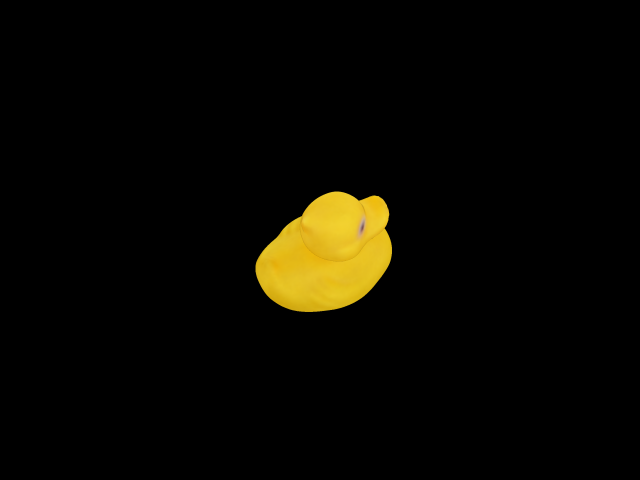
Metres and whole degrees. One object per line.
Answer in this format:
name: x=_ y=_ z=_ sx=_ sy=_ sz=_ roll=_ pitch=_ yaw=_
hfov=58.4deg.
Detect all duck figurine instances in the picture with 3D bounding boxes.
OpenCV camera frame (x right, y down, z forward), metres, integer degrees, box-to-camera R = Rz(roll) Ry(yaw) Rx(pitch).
duck figurine: x=0.004 y=0.001 z=0.400 sx=0.104 sy=0.086 sz=0.077 roll=-22 pitch=65 yaw=-10
